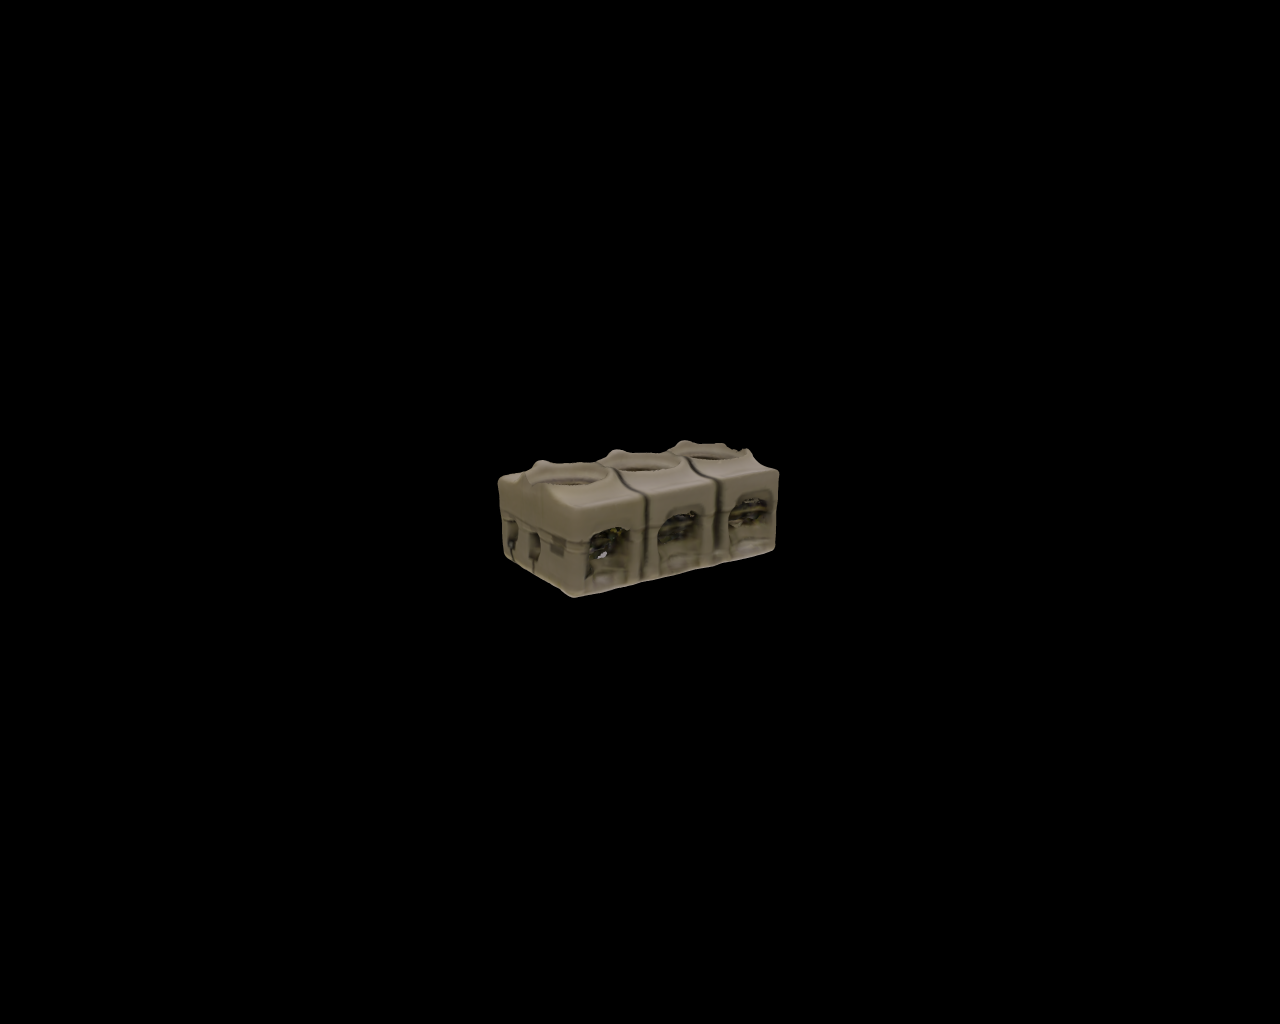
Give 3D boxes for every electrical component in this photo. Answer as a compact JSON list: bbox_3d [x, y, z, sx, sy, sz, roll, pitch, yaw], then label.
[{"bbox_3d":[0.001,-0.003,0.650,0.150,0.061,0.089,-10,18,-33],"label":"electrical component"}]
